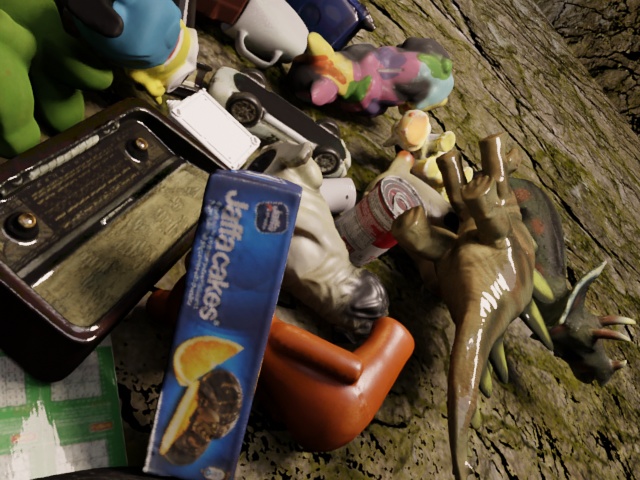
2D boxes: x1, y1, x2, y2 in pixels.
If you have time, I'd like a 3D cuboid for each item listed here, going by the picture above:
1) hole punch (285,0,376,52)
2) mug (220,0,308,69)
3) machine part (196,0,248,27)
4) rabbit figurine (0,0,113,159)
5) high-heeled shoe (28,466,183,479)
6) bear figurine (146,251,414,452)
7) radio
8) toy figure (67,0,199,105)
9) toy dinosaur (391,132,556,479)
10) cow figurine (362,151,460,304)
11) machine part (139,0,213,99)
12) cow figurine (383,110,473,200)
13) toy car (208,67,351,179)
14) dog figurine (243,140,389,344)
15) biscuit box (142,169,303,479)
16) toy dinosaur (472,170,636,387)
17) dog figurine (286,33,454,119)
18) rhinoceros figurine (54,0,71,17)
[{"bbox_3d":[-0.008,-0.324,0.788,0.142,0.116,0.092,50,48,0],"label":"hole punch"},{"bbox_3d":[-0.069,-0.278,0.721,0.107,0.081,0.109,23,58,-35],"label":"mug"},{"bbox_3d":[-0.124,-0.388,0.655,0.087,0.201,0.201,9,55,-35],"label":"machine part"},{"bbox_3d":[-0.250,-0.157,0.428,0.159,0.121,0.170,32,43,-30],"label":"rabbit figurine"},{"bbox_3d":[-0.079,0.234,0.340,0.249,0.086,0.145,20,76,-20],"label":"high-heeled shoe"},{"bbox_3d":[-0.036,0.079,0.455,0.196,0.120,0.132,44,37,0],"label":"bear figurine"},{"bbox_3d":[-0.170,-0.017,0.421,0.131,0.073,0.230,41,36,-8],"label":"radio"},{"bbox_3d":[-0.161,-0.189,0.474,0.089,0.082,0.180,51,4,0],"label":"toy figure"},{"bbox_3d":[0.170,0.032,0.551,0.198,0.105,0.471,55,42,-17],"label":"toy dinosaur"},{"bbox_3d":[0.135,-0.008,0.690,0.195,0.085,0.127,42,58,3],"label":"cow figurine"},{"bbox_3d":[-0.160,-0.228,0.595,0.084,0.039,0.138,3,91,-34],"label":"machine part"},{"bbox_3d":[0.141,-0.127,0.760,0.098,0.068,0.167,33,-9,47],"label":"cow figurine"},{"bbox_3d":[-0.045,-0.139,0.655,0.201,0.056,0.073,29,39,-26],"label":"toy car"},{"bbox_3d":[-0.004,0.001,0.569,0.190,0.121,0.172,42,42,-32],"label":"dog figurine"},{"bbox_3d":[-0.062,0.055,0.357,0.059,0.202,0.063,13,9,-3],"label":"biscuit box"},{"bbox_3d":[0.272,-0.001,0.737,0.131,0.192,0.405,15,53,-38],"label":"toy dinosaur"},{"bbox_3d":[0.064,-0.224,0.734,0.219,0.192,0.108,-16,106,-56],"label":"dog figurine"},{"bbox_3d":[-0.220,-0.294,0.567,0.073,0.112,0.190,28,53,-22],"label":"rhinoceros figurine"}]
